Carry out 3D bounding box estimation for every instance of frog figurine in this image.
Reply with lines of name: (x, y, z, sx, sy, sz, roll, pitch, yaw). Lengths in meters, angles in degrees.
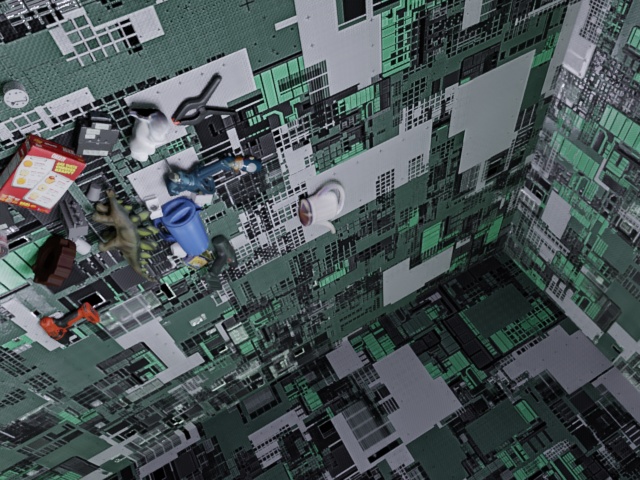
frog figurine: (-0.523, -0.319, 1.576, 0.138, 0.156, 0.125, 17, 31, 24)

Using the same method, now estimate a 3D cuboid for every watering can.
watering can: (0.007, -0.118, 2.341, 0.226, 0.106, 0.339, -19, -37, -22)
